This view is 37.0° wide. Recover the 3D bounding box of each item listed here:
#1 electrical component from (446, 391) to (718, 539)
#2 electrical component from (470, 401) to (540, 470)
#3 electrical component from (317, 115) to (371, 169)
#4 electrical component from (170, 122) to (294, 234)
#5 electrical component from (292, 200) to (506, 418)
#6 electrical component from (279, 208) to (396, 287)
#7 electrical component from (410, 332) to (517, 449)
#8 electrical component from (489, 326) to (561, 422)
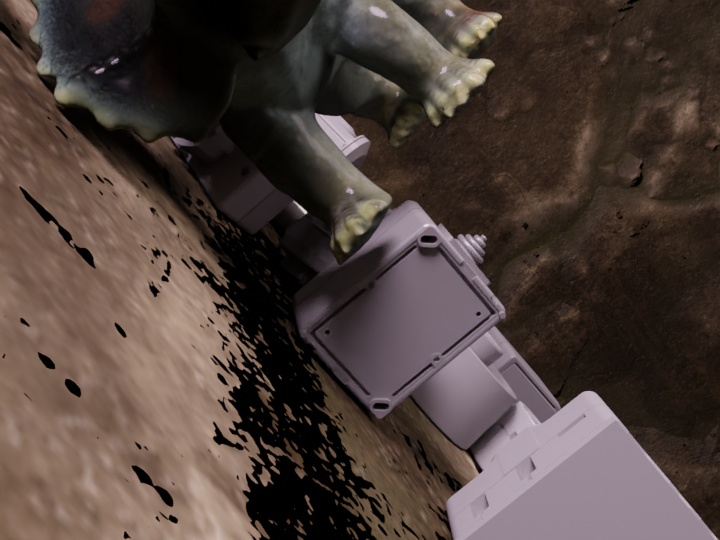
[{"bbox_3d":[0.120,0.141,0.488,0.150,0.089,0.061,50,5,-6],"label":"electrical component"},{"bbox_3d":[0.108,0.125,0.730,0.055,0.047,0.055,50,6,-7],"label":"electrical component"},{"bbox_3d":[-0.034,-0.089,0.867,0.051,0.080,0.080,45,5,5],"label":"electrical component"},{"bbox_3d":[-0.077,-0.074,0.574,0.083,0.047,0.076,54,7,33],"label":"electrical component"},{"bbox_3d":[0.021,0.012,0.524,0.061,0.096,0.061,48,5,-18],"label":"electrical component"},{"bbox_3d":[0.000,0.000,0.598,0.062,0.061,0.096,35,-14,49],"label":"electrical component"},{"bbox_3d":[0.061,0.059,0.723,0.108,0.060,0.108,50,5,-6],"label":"electrical component"},{"bbox_3d":[0.124,0.107,0.913,0.096,0.062,0.061,47,6,-30],"label":"electrical component"}]
